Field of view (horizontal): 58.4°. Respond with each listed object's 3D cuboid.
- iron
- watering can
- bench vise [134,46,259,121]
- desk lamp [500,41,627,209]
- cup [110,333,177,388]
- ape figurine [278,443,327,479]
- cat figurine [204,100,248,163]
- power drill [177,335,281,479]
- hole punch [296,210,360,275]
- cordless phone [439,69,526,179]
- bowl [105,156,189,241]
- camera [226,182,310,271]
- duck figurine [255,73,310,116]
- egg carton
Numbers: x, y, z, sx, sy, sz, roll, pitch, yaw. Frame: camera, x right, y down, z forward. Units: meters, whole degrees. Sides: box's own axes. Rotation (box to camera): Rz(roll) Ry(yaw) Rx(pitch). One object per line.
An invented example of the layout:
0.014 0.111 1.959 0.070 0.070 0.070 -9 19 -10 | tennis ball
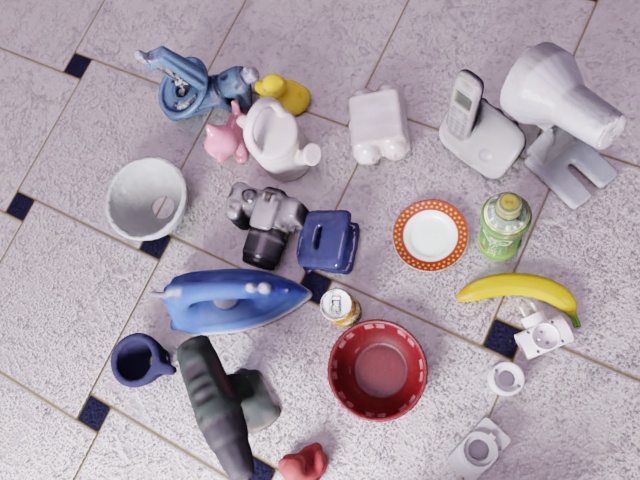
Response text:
-0.153 0.093 0.980 0.258 0.142 0.118 -7 74 11 | iron
-0.075 -0.181 1.004 0.172 0.194 0.101 7 78 15 | watering can
-0.229 -0.308 1.059 0.207 0.220 0.121 -27 71 5 | bench vise
0.381 -0.179 0.890 0.118 0.214 0.203 -40 71 1 | desk lamp
-0.291 0.216 1.005 0.117 0.095 0.092 11 79 15 | cup
-0.032 0.363 0.909 0.077 0.092 0.076 7 78 15 | ape figurine
-0.172 -0.198 1.072 0.067 0.118 0.128 17 80 17 | cat figurine
-0.136 0.259 0.898 0.075 0.209 0.229 -34 71 3 | power drill
0.009 0.004 0.993 0.101 0.091 0.109 7 78 15 | hole punch
0.266 -0.191 0.934 0.147 0.185 0.094 40 87 19 | cordless phone
-0.317 -0.071 1.095 0.167 0.075 0.167 -3 75 12 | bowl
-0.108 -0.023 1.021 0.143 0.101 0.137 15 80 16 | camera
-0.074 -0.282 1.088 0.104 0.086 0.077 8 78 15 | duck figurine
0.105 -0.210 1.037 0.107 0.069 0.150 -9 74 11 | egg carton
